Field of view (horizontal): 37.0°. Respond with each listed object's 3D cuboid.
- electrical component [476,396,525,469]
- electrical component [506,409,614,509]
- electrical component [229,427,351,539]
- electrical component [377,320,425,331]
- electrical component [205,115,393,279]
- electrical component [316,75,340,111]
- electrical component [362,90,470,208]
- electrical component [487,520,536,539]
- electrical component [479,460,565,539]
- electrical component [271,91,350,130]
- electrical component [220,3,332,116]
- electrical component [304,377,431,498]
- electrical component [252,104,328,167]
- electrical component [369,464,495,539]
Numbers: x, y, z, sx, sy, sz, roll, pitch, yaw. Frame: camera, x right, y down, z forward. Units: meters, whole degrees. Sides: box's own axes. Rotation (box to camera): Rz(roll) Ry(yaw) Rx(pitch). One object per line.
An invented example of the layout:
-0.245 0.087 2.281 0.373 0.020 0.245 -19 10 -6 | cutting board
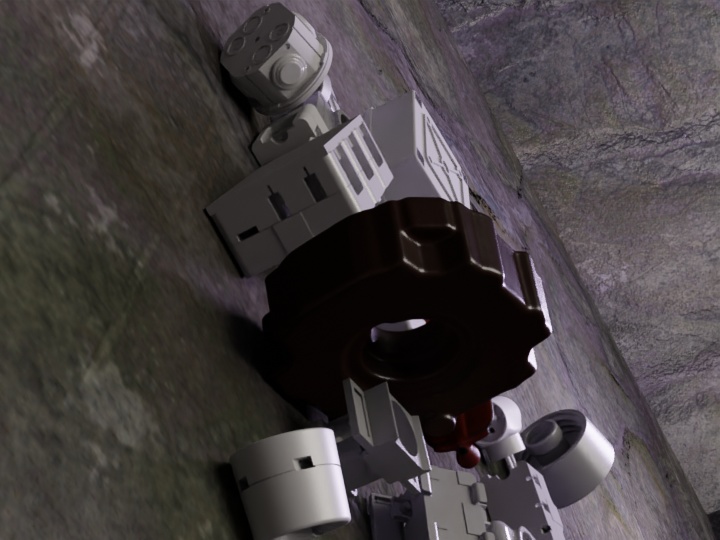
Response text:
0.138 0.165 1.062 0.079 0.044 0.077 67 15 11 | electrical component
0.204 0.192 1.130 0.060 0.108 0.108 53 17 -16 | electrical component
-0.034 0.112 0.549 0.055 0.055 0.047 31 40 -64 | electrical component
0.022 0.077 0.773 0.047 0.066 0.076 35 32 -61 | electrical component
-0.034 -0.051 0.744 0.061 0.089 0.150 62 15 -10 | electrical component
-0.044 -0.155 0.972 0.055 0.048 0.066 48 21 -67 | electrical component
0.047 -0.075 0.900 0.108 0.056 0.108 55 22 -33 | electrical component
0.108 0.232 0.819 0.095 0.059 0.053 48 22 -47 | electrical component
0.154 0.231 0.995 0.056 0.050 0.089 43 26 -53 | electrical component
-0.029 -0.098 0.907 0.089 0.056 0.050 57 17 -26 | electrical component
-0.066 -0.166 0.851 0.051 0.080 0.080 42 26 -42 | electrical component
0.003 0.108 0.660 0.081 0.064 0.042 50 21 -42 | electrical component
-0.039 -0.079 0.851 0.089 0.050 0.055 60 16 -17 | electrical component
0.052 0.186 0.673 0.079 0.063 0.121 14 35 -15 | electrical component
